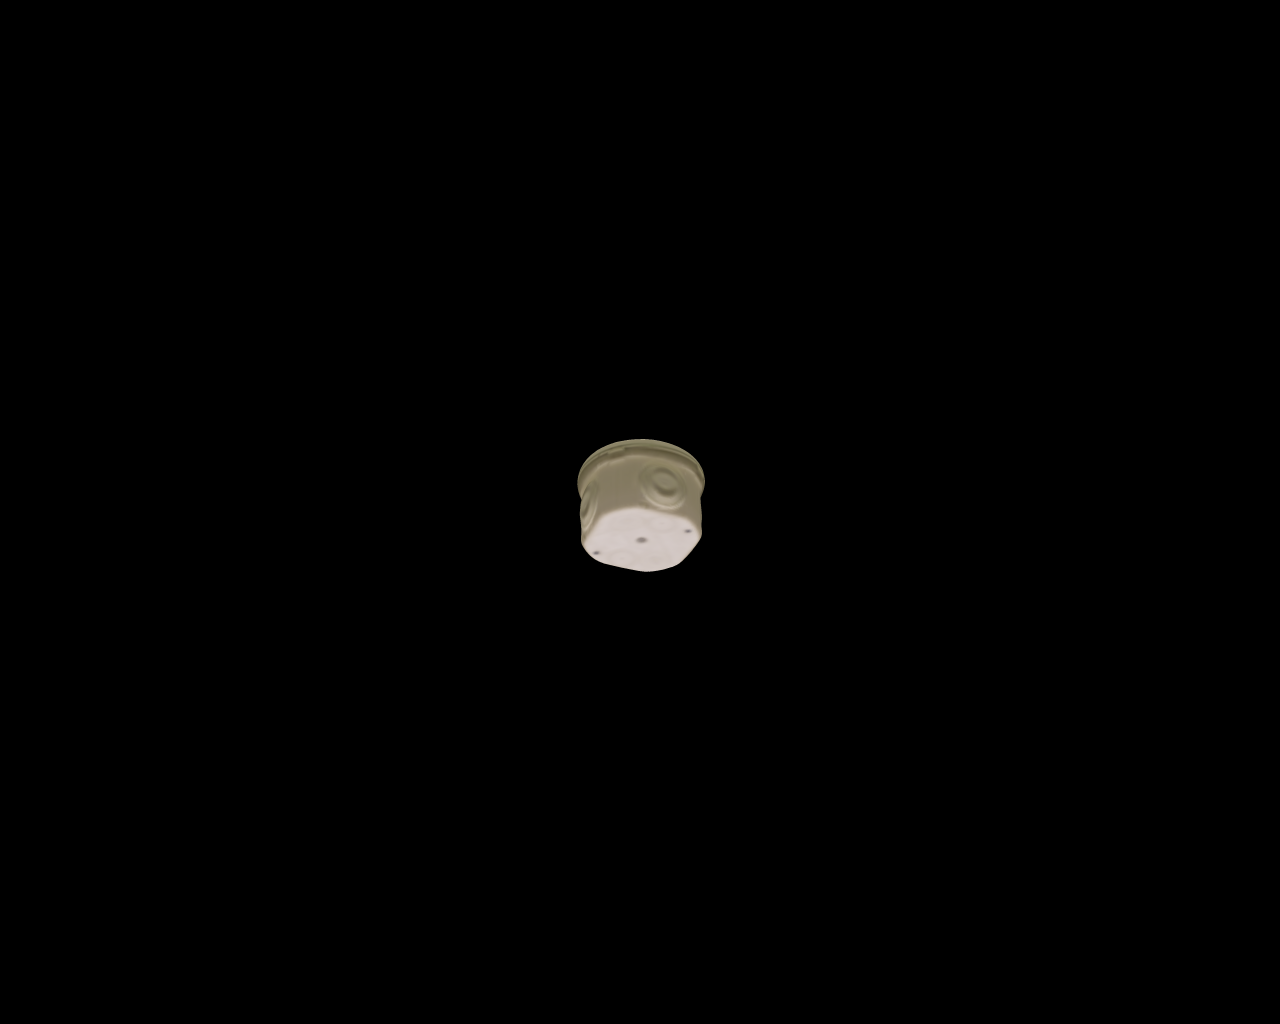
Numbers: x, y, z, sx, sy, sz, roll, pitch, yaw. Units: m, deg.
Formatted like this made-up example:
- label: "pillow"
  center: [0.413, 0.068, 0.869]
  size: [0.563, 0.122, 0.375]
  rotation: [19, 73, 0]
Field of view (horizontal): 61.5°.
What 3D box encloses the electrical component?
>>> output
- label: "electrical component"
  center: [0.001, -0.003, 0.650]
  size: [0.080, 0.051, 0.080]
  rotation: [0, -35, 0]
